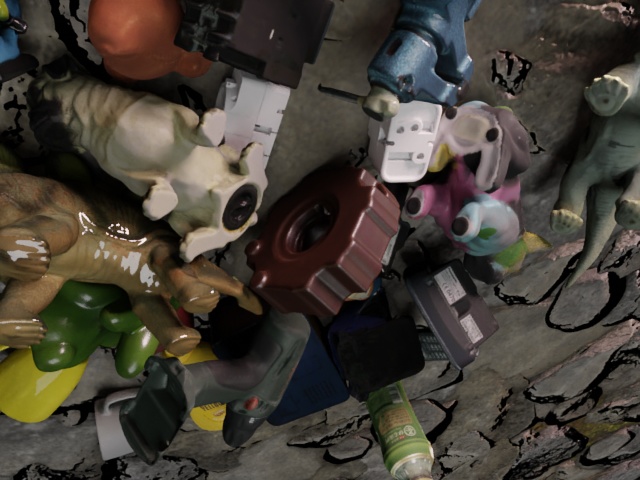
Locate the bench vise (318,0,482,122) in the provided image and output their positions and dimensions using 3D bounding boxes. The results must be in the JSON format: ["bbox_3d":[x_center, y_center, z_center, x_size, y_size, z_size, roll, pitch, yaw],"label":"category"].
[{"bbox_3d":[0.074,-0.220,0.432,0.223,0.129,0.240,-49,146,4],"label":"bench vise"}]

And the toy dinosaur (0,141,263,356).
[{"bbox_3d":[-0.245,-0.007,0.473,0.471,0.199,0.105,22,113,-37],"label":"toy dinosaur"}]

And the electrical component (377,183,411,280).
[{"bbox_3d":[0.068,-0.017,0.658,0.075,0.048,0.119,19,82,-31],"label":"electrical component"}]

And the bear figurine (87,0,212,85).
[{"bbox_3d":[-0.168,-0.199,0.404,0.120,0.132,0.195,4,127,16],"label":"bear figurine"}]

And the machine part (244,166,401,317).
[{"bbox_3d":[-0.001,-0.002,0.573,0.179,0.179,0.056,-38,124,13],"label":"machine part"}]

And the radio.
[{"bbox_3d":[-0.054,0.160,0.751,0.131,0.073,0.229,-23,128,3],"label":"radio"}]

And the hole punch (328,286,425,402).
[{"bbox_3d":[0.070,0.138,0.743,0.116,0.092,0.142,-22,126,-7],"label":"hole punch"}]

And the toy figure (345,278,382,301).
[{"bbox_3d":[0.021,0.047,0.696,0.154,0.058,0.064,19,155,-30],"label":"toy figure"}]

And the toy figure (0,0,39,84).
[{"bbox_3d":[-0.280,-0.199,0.388,0.082,0.089,0.179,-21,128,-8],"label":"toy figure"}]

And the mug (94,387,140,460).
[{"bbox_3d":[-0.257,0.243,0.754,0.107,0.081,0.109,-9,125,-24],"label":"mug"}]

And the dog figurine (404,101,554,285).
[{"bbox_3d":[0.211,-0.044,0.647,0.219,0.109,0.191,17,95,-45],"label":"dog figurine"}]

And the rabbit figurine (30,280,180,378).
[{"bbox_3d":[-0.225,0.066,0.585,0.170,0.159,0.121,-19,121,-16],"label":"rabbit figurine"}]

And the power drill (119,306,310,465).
[{"bbox_3d":[-0.113,0.181,0.611,0.207,0.086,0.232,5,123,-50],"label":"power drill"}]

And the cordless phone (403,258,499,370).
[{"bbox_3d":[0.144,0.107,0.758,0.089,0.146,0.184,-30,178,-24],"label":"cordless phone"}]

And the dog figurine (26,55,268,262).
[{"bbox_3d":[-0.158,-0.079,0.501,0.121,0.191,0.172,-52,152,-18],"label":"dog figurine"}]

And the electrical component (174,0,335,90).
[{"bbox_3d":[-0.042,-0.193,0.447,0.134,0.058,0.114,-7,124,-57],"label":"electrical component"}]

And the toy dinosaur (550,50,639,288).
[{"bbox_3d":[0.362,-0.123,0.621,0.192,0.131,0.404,-47,156,-28],"label":"toy dinosaur"}]
